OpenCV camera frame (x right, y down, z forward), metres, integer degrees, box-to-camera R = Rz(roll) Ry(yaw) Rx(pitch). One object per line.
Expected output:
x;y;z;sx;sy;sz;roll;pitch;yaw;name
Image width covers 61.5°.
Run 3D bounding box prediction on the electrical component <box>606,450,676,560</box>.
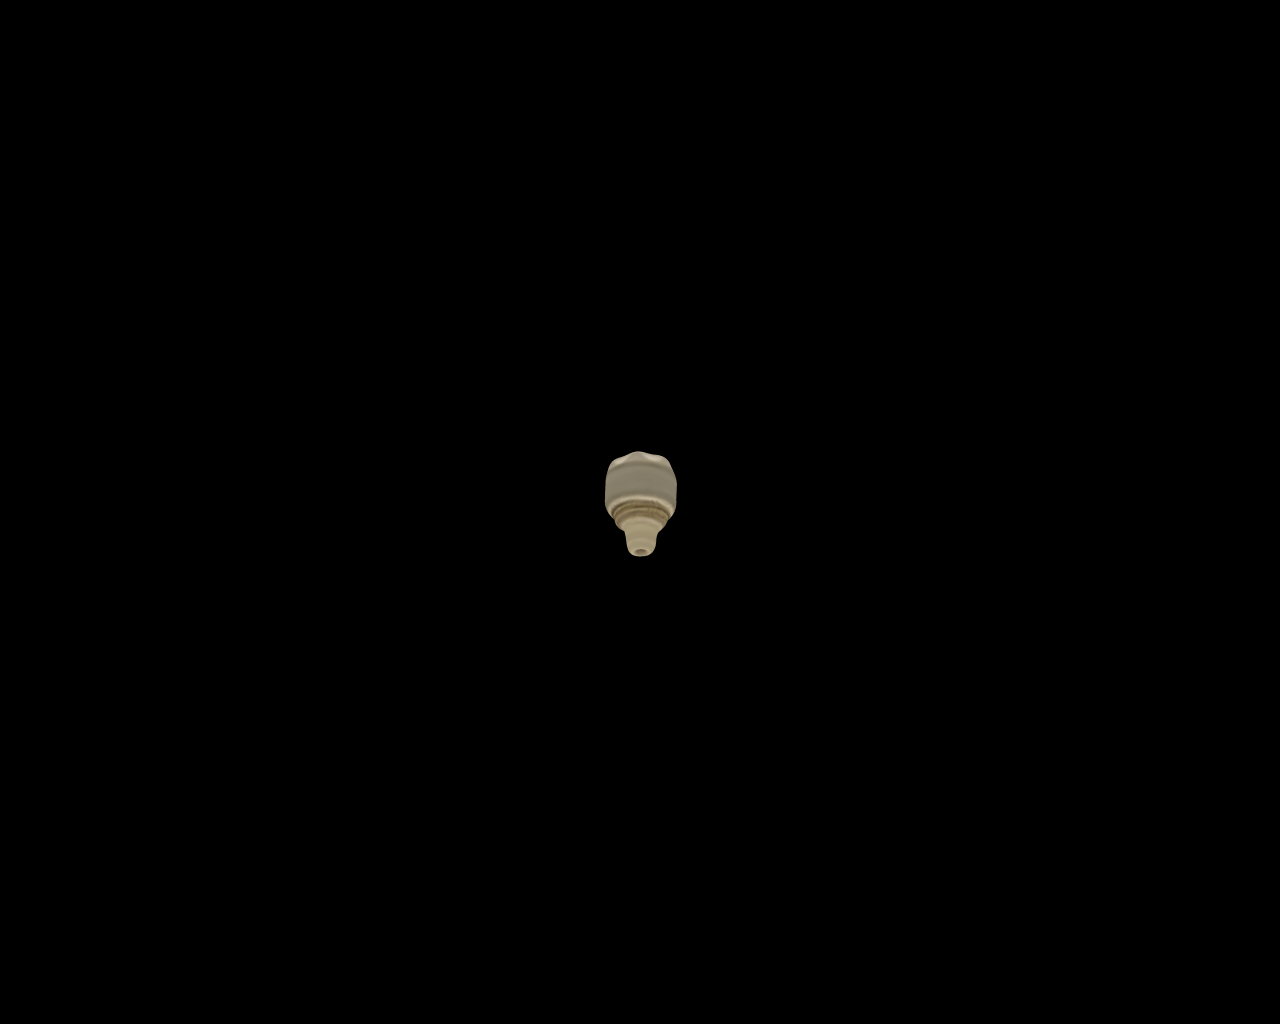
0.001;-0.003;0.650;0.043;0.062;0.043;0;-27;0;electrical component
